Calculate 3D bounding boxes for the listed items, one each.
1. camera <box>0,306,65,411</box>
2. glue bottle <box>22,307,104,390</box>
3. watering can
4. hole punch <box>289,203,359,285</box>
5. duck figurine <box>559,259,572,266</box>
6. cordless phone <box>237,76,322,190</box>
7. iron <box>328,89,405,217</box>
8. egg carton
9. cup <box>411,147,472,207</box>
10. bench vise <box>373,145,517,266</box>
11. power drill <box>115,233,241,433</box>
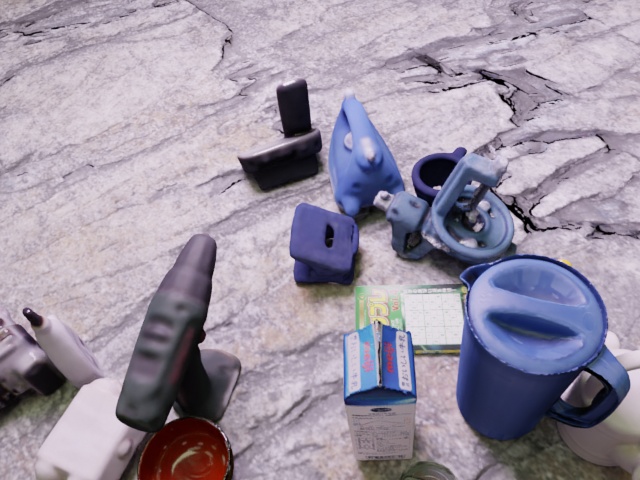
[{"bbox_3d":[-0.452,0.176,0.779,0.142,0.101,0.137,32,63,26],"label":"camera"},{"bbox_3d":[-0.342,0.134,0.752,0.037,0.173,0.078,-32,56,-16],"label":"glue bottle"},{"bbox_3d":[0.337,0.179,0.627,0.101,0.194,0.172,-19,54,-7],"label":"watering can"},{"bbox_3d":[0.008,0.003,0.860,0.101,0.091,0.108,1,54,7],"label":"hole punch"},{"bbox_3d":[0.314,0.073,0.776,0.077,0.086,0.105,22,59,21],"label":"duck figurine"},{"bbox_3d":[-0.073,-0.184,0.950,0.148,0.185,0.094,-23,54,-10],"label":"cordless phone"},{"bbox_3d":[0.063,-0.168,0.949,0.118,0.142,0.258,-12,53,-2],"label":"iron"},{"bbox_3d":[-0.279,0.252,0.721,0.107,0.069,0.150,15,57,17],"label":"egg carton"},{"bbox_3d":[0.195,-0.083,0.900,0.091,0.095,0.118,26,61,24],"label":"cup"},{"bbox_3d":[0.175,-0.038,0.791,0.207,0.220,0.121,1,54,8],"label":"bench vise"},{"bbox_3d":[-0.163,0.135,0.708,0.075,0.209,0.230,9,55,13],"label":"power drill"}]
